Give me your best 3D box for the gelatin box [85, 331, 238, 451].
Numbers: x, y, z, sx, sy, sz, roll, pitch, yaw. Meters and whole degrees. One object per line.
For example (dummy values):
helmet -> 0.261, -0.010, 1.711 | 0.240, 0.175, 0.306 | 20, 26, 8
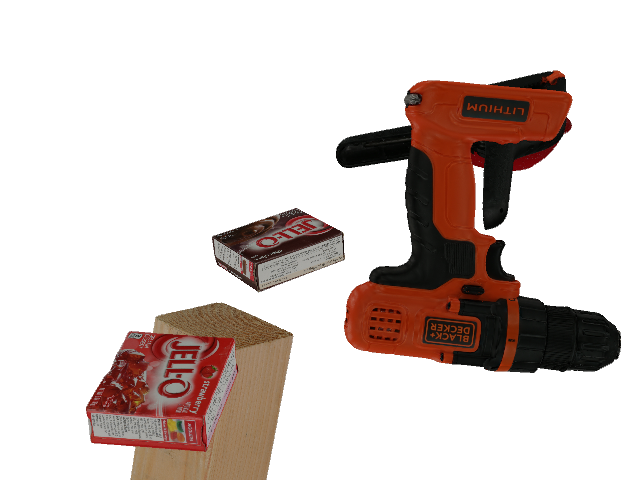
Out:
gelatin box -> -0.096, 0.092, 0.667 | 0.073, 0.030, 0.089 | 3, 28, 9

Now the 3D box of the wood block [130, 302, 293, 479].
wood block -> -0.101, 0.170, 0.946 | 0.090, 0.206, 0.090 | 21, 18, 33

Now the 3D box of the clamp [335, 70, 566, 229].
clamp -> 0.140, -0.082, 0.868 | 0.209, 0.036, 0.165 | -28, 41, -27

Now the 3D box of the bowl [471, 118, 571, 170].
bowl -> 0.208, -0.122, 1.246 | 0.162, 0.055, 0.162 | 4, 23, -2

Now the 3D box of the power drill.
power drill -> 0.115, -0.007, 0.700 | 0.184, 0.188, 0.057 | 6, 5, -4

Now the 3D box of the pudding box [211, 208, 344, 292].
pudding box -> -0.044, 0.008, 1.129 | 0.113, 0.039, 0.090 | -22, 29, -28
